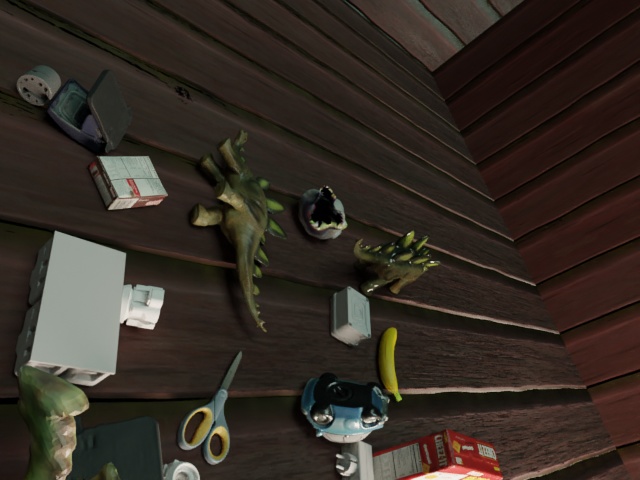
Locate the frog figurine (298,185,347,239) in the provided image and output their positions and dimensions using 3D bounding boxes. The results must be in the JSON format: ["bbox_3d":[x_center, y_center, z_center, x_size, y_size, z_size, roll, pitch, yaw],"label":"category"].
[{"bbox_3d":[0.004,-0.066,1.310,0.137,0.123,0.159,44,-4,-4],"label":"frog figurine"}]

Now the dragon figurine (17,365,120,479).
[{"bbox_3d":[-0.243,0.319,0.458,0.121,0.240,0.417,16,46,-54],"label":"dragon figurine"}]
